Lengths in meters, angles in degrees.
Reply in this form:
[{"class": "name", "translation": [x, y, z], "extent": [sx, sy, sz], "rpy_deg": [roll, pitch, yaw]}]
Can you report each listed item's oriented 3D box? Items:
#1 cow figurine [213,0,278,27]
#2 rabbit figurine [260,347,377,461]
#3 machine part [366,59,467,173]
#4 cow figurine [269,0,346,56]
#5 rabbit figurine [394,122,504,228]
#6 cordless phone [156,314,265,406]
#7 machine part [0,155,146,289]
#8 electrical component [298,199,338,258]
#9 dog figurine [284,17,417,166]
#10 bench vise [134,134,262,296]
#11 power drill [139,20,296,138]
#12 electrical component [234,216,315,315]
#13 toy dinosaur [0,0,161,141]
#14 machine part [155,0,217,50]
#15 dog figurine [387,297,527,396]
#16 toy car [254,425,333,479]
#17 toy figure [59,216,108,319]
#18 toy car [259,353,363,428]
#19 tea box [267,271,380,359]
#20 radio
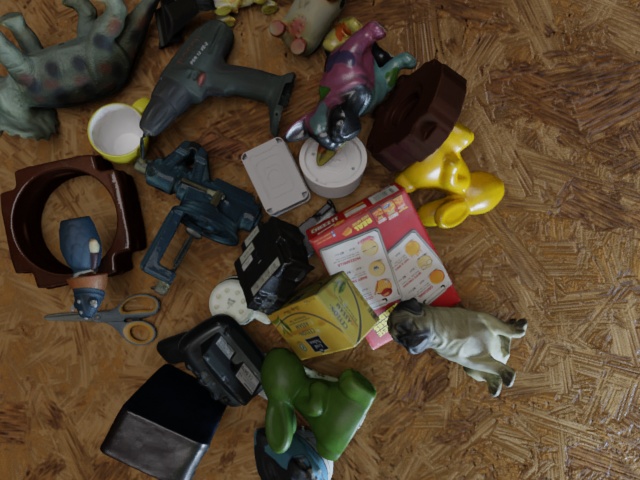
[{"class": "cow figurine", "translation": [-0.108, -0.429, 0.895], "extent": [0.167, 0.068, 0.098], "rpy_deg": [-18, 83, 1]}, {"class": "rabbit figurine", "translation": [-0.020, 0.238, 0.812], "extent": [0.170, 0.121, 0.159], "rpy_deg": [31, 91, 9]}, {"class": "machine part", "translation": [0.143, -0.190, 0.823], "extent": [0.056, 0.179, 0.179], "rpy_deg": [31, 91, -24]}, {"class": "cow figurine", "translation": [0.009, -0.389, 0.872], "extent": [0.085, 0.127, 0.195], "rpy_deg": [36, 105, 2]}, {"class": "rabbit figurine", "translation": [0.216, -0.093, 0.857], "extent": [0.173, 0.122, 0.162], "rpy_deg": [28, 85, -17]}, {"class": "cordless phone", "translation": [-0.183, 0.204, 0.868], "extent": [0.184, 0.089, 0.146], "rpy_deg": [-19, 114, 40]}, {"class": "machine part", "translation": [-0.404, -0.029, 0.892], "extent": [0.201, 0.087, 0.201], "rpy_deg": [-12, 88, 2]}, {"class": "electrical component", "translation": [-0.002, -0.003, 0.894], "extent": [0.075, 0.048, 0.119], "rpy_deg": [44, 92, 2]}, {"class": "dog figurine", "translation": [0.029, -0.227, 0.836], "extent": [0.108, 0.192, 0.219], "rpy_deg": [36, 94, -35]}, {"class": "bench vise", "translation": [-0.220, -0.032, 0.858], "extent": [0.223, 0.129, 0.240], "rpy_deg": [29, 73, -15]}, {"class": "power drill", "translation": [-0.154, -0.235, 0.869], "extent": [0.207, 0.086, 0.232], "rpy_deg": [17, 70, 3]}, {"class": "electrical component", "translation": [-0.077, 0.032, 0.845], "extent": [0.058, 0.134, 0.115], "rpy_deg": [27, 117, -37]}, {"class": "toy dinosaur", "translation": [-0.396, -0.286, 0.874], "extent": [0.405, 0.131, 0.191], "rpy_deg": [-20, 129, -6]}, {"class": "machine part", "translation": [-0.228, -0.371, 0.884], "extent": [0.139, 0.039, 0.084], "rpy_deg": [-7, 83, 40]}, {"class": "dog figurine", "translation": [0.200, 0.150, 0.833], "extent": [0.191, 0.172, 0.121], "rpy_deg": [16, 66, 12]}, {"class": "toy car", "translation": [-0.033, 0.352, 0.859], "extent": [0.103, 0.162, 0.109], "rpy_deg": [-17, 106, -37]}, {"class": "toy figure", "translation": [-0.358, 0.042, 0.819], "extent": [0.058, 0.064, 0.154], "rpy_deg": [-12, 95, -36]}, {"class": "toy car", "translation": [-0.017, 0.248, 0.888], "extent": [0.202, 0.056, 0.073], "rpy_deg": [20, 90, 2]}, {"class": "tea box", "translation": [0.000, 0.120, 0.827], "extent": [0.068, 0.169, 0.098], "rpy_deg": [-39, 93, -35]}, {"class": "radio", "translation": [-0.222, 0.270, 0.812], "extent": [0.131, 0.229, 0.073], "rpy_deg": [28, 92, -2]}]
